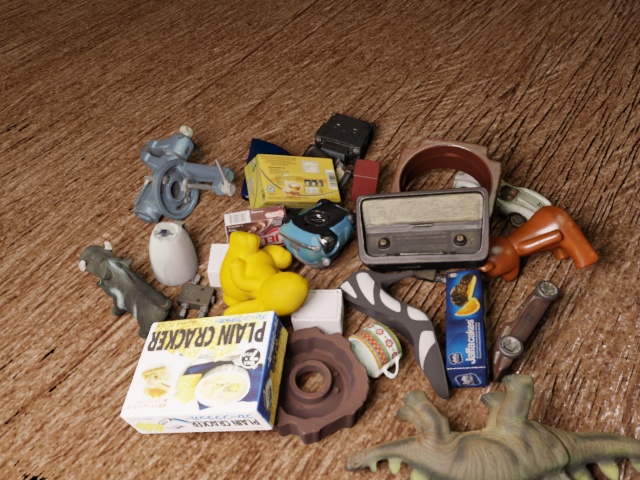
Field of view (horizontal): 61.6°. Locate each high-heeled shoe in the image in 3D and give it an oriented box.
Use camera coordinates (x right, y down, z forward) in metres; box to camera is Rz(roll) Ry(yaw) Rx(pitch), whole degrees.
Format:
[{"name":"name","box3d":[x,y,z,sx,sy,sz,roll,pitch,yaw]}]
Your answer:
[{"name":"high-heeled shoe","box3d":[0.114,0.153,0.886,0.145,0.086,0.249,-19,58,10]}]

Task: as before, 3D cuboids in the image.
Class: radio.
[{"name":"radio","box3d":[0.180,-0.015,0.943,0.230,0.073,0.131,-3,76,18]}]

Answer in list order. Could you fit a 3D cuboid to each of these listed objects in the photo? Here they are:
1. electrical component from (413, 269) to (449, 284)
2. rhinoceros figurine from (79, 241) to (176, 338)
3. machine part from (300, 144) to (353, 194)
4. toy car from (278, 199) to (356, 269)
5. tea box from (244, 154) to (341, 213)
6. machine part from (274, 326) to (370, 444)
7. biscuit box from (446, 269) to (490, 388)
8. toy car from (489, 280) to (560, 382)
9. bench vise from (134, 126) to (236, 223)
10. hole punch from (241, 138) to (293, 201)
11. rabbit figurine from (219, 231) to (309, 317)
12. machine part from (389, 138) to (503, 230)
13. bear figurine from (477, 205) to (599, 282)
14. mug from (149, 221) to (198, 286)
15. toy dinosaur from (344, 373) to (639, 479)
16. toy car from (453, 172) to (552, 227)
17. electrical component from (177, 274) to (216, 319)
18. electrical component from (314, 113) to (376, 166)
[{"name":"electrical component","box3d":[0.199,0.039,1.000,0.102,0.045,0.078,10,77,11]},{"name":"rhinoceros figurine","box3d":[-0.329,0.080,0.903,0.190,0.112,0.073,36,59,17]},{"name":"machine part","box3d":[0.013,-0.151,1.134,0.039,0.084,0.139,-4,38,-43]},{"name":"toy car","box3d":[-0.002,-0.003,0.988,0.109,0.102,0.161,26,38,25]},{"name":"tea box","box3d":[-0.053,-0.107,1.045,0.169,0.068,0.098,0,72,-32]},{"name":"machine part","box3d":[-0.014,0.220,0.826,0.179,0.056,0.179,0,49,0]},{"name":"biscuit box","box3d":[0.241,0.141,0.881,0.063,0.059,0.203,-7,43,20]},{"name":"toy car","box3d":[0.328,0.146,0.879,0.053,0.089,0.202,33,57,24]},{"name":"bench vise","box3d":[-0.260,-0.128,1.067,0.241,0.128,0.223,8,54,28]},{"name":"hole punch","box3d":[-0.103,-0.144,1.122,0.116,0.092,0.142,5,45,-2]},{"name":"rabbit figurine","box3d":[-0.095,0.077,0.884,0.173,0.121,0.162,20,73,43]},{"name":"machine part","box3d":[0.243,-0.092,1.052,0.202,0.087,0.201,11,66,18]},{"name":"bear figurine","box3d":[0.376,0.027,0.983,0.196,0.120,0.132,-35,99,2]},{"name":"mug","box3d":[-0.261,0.011,0.967,0.081,0.107,0.109,13,52,7]},{"name":"toy dinosaur","box3d":[0.268,0.296,0.741,0.472,0.105,0.199,-9,57,3]},{"name":"toy car","box3d":[0.372,-0.091,1.108,0.202,0.056,0.073,32,55,23]},{"name":"electrical component","box3d":[-0.215,0.101,0.945,0.063,0.021,0.094,8,48,5]},{"name":"electrical component","box3d":[0.053,-0.223,1.214,0.115,0.058,0.134,16,50,15]}]
